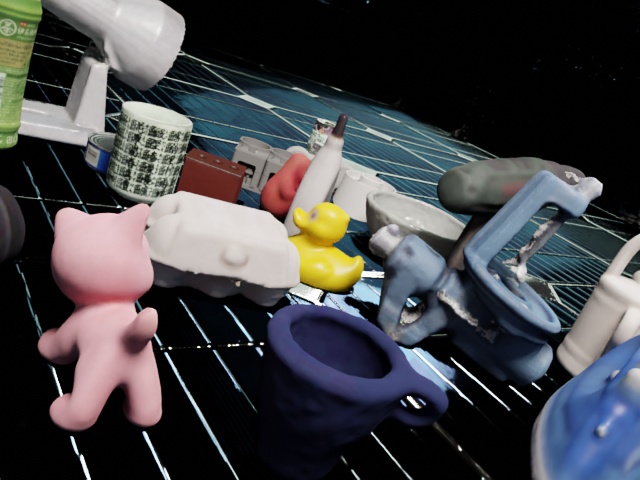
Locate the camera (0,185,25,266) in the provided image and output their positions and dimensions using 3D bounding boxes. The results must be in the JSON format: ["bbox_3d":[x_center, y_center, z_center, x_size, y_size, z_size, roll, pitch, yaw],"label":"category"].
[{"bbox_3d":[-0.253,-0.005,0.360,0.142,0.101,0.137,29,20,21],"label":"camera"}]

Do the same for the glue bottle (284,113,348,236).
[{"bbox_3d":[0.000,-0.073,0.705,0.037,0.173,0.078,24,19,8],"label":"glue bottle"}]

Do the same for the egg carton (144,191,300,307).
[{"bbox_3d":[-0.094,0.009,0.544,0.151,0.069,0.107,13,21,-23],"label":"egg carton"}]

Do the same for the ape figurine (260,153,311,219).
[{"bbox_3d":[-0.038,-0.076,0.796,0.076,0.092,0.078,21,19,-3],"label":"ape figurine"}]

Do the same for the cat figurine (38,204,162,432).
[{"bbox_3d":[-0.131,0.035,0.359,0.067,0.118,0.127,5,25,-39],"label":"cat figurine"}]

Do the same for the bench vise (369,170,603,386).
[{"bbox_3d":[0.160,0.021,0.552,0.208,0.220,0.121,17,20,-13],"label":"bench vise"}]

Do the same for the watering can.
[{"bbox_3d":[0.366,0.076,0.666,0.101,0.194,0.173,23,19,5],"label":"watering can"}]

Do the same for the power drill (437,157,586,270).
[{"bbox_3d":[0.223,-0.011,0.725,0.230,0.208,0.075,6,24,-37],"label":"power drill"}]

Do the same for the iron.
[{"bbox_3d":[0.270,0.134,0.489,0.118,0.141,0.259,35,23,33],"label":"iron"}]

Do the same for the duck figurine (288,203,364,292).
[{"bbox_3d":[0.006,0.002,0.643,0.104,0.086,0.078,25,19,9],"label":"duck figurine"}]

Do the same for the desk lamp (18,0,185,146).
[{"bbox_3d":[-0.303,-0.237,0.759,0.204,0.213,0.117,5,25,-40],"label":"desk lamp"}]

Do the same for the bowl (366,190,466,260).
[{"bbox_3d":[0.133,-0.004,0.814,0.167,0.075,0.167,19,19,-7],"label":"bowl"}]

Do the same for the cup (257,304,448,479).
[{"bbox_3d":[0.010,0.106,0.356,0.117,0.095,0.092,22,19,2],"label":"cup"}]
